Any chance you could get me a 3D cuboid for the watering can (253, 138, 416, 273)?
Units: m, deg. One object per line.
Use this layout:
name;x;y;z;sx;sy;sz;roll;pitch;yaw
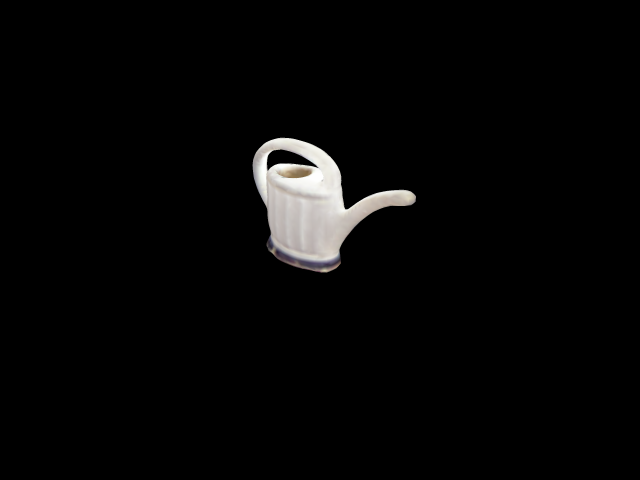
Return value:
watering can;0.003;-0.043;0.850;0.105;0.220;0.351;-25;38;-37
